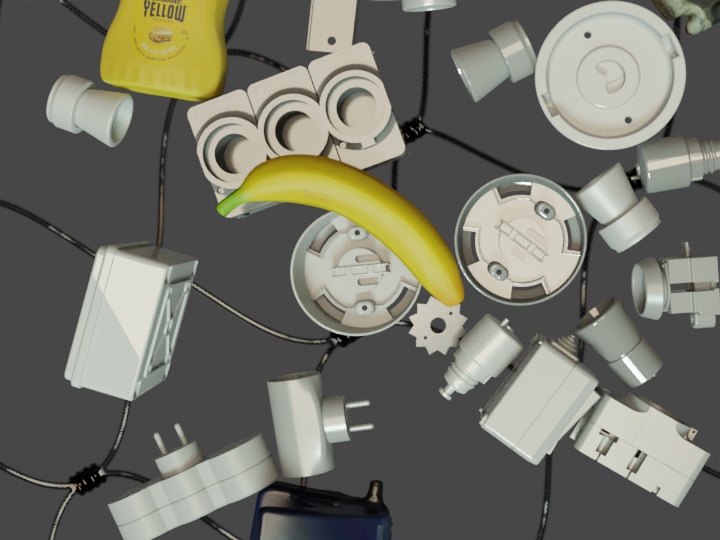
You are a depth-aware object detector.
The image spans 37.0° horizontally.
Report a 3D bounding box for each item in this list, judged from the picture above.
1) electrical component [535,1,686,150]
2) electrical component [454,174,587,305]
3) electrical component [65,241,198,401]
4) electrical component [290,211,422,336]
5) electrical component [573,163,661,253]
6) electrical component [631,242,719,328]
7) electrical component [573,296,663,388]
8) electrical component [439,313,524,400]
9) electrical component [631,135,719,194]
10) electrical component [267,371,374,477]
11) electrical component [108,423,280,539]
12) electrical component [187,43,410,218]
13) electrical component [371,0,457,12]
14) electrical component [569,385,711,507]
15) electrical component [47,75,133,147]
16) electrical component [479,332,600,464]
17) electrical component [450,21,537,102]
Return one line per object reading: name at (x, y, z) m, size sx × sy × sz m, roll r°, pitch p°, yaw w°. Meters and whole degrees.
electrical component at (0.185, -0.143, 0.811) m, size 0.108 × 0.060 × 0.108 m, roll 0°, pitch 93°, yaw 6°
electrical component at (0.122, -0.023, 0.822) m, size 0.099 × 0.064 × 0.099 m, roll 0°, pitch 92°, yaw 6°
electrical component at (-0.175, 0.036, 0.835) m, size 0.056 × 0.109 × 0.108 m, roll 16°, pitch 94°, yaw 3°
electrical component at (0.000, 0.000, 0.836) m, size 0.099 × 0.064 × 0.099 m, roll 0°, pitch 92°, yaw 6°
electrical component at (0.197, -0.047, 0.822) m, size 0.045 × 0.045 × 0.055 m, roll -38°, pitch 89°, yaw 7°
electrical component at (0.240, 0.013, 0.820) m, size 0.055 × 0.048 × 0.066 m, roll -4°, pitch 92°, yaw -1°
electrical component at (0.202, 0.058, 0.829) m, size 0.044 × 0.044 × 0.065 m, roll -40°, pitch 93°, yaw 7°
electrical component at (0.093, 0.070, 0.841) m, size 0.040 × 0.040 × 0.078 m, roll 43°, pitch 97°, yaw 3°
electrical component at (0.246, -0.083, 0.817) m, size 0.078 × 0.040 × 0.040 m, roll -10°, pitch 91°, yaw 7°
electrical component at (-0.029, 0.120, 0.855) m, size 0.079 × 0.043 × 0.077 m, roll -9°, pitch 92°, yaw 7°
electrical component at (-0.141, 0.160, 0.865) m, size 0.138 × 0.052 × 0.073 m, roll -25°, pitch 90°, yaw 7°
electrical component at (-0.047, -0.106, 0.838) m, size 0.150 × 0.062 × 0.089 m, roll -20°, pitch 90°, yaw 7°
electrical component at (0.049, -0.225, 0.802) m, size 0.108 × 0.108 × 0.060 m, roll -4°, pitch 98°, yaw 7°
electrical component at (0.216, 0.130, 0.825) m, size 0.089 × 0.050 × 0.055 m, roll 30°, pitch 96°, yaw 4°
electrical component at (-0.217, -0.129, 0.864) m, size 0.055 × 0.045 × 0.045 m, roll 20°, pitch 95°, yaw 5°
electrical component at (0.143, 0.094, 0.826) m, size 0.061 × 0.062 × 0.096 m, roll 36°, pitch 96°, yaw 4°
electrical component at (0.104, -0.161, 0.827) m, size 0.055 × 0.045 × 0.045 m, roll -26°, pitch 90°, yaw 7°
